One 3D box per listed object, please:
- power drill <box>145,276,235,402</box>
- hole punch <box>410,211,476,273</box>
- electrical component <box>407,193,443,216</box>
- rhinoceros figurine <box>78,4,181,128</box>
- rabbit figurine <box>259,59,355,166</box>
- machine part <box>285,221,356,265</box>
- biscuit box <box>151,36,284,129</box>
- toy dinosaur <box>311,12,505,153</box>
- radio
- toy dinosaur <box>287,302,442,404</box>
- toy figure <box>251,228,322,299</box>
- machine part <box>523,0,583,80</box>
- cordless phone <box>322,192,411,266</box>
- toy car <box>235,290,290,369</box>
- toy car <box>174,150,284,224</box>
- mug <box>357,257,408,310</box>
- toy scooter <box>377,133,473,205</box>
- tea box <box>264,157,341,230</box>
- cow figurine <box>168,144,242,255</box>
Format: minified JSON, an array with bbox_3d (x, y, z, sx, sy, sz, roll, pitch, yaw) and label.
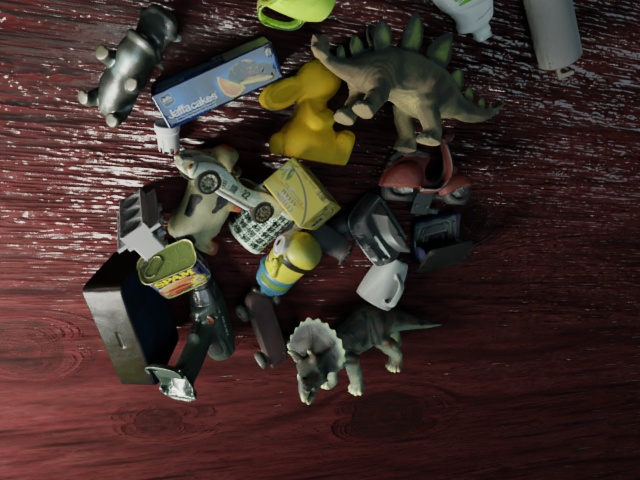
[{"bbox_3d":[-0.239,0.175,0.997,0.086,0.207,0.231,-1,131,16],"label":"power drill"},{"bbox_3d":[0.250,0.007,1.132,0.142,0.092,0.115,-15,154,-13],"label":"hole punch"},{"bbox_3d":[0.204,-0.079,1.092,0.094,0.021,0.063,4,118,-21],"label":"electrical component"},{"bbox_3d":[-0.270,-0.249,0.780,0.073,0.112,0.190,40,117,-5],"label":"rhinoceros figurine"},{"bbox_3d":[-0.020,-0.219,0.897,0.162,0.122,0.173,12,101,-14],"label":"rabbit figurine"},{"bbox_3d":[-0.002,-0.003,1.026,0.139,0.039,0.084,26,111,8],"label":"machine part"},{"bbox_3d":[-0.162,-0.248,0.844,0.203,0.059,0.062,-25,124,-3],"label":"biscuit box"},{"bbox_3d":[0.165,-0.251,0.890,0.471,0.105,0.198,13,85,-40],"label":"toy dinosaur"},{"bbox_3d":[-0.330,0.138,0.965,0.073,0.131,0.229,0,123,9],"label":"radio"},{"bbox_3d":[0.090,0.206,1.160,0.405,0.131,0.192,-30,118,-26],"label":"toy dinosaur"},{"bbox_3d":[-0.064,0.048,1.009,0.089,0.082,0.180,14,138,-21],"label":"toy figure"},{"bbox_3d":[0.406,-0.390,0.945,0.079,0.079,0.243,-31,125,1],"label":"machine part"},{"bbox_3d":[0.074,0.005,1.075,0.184,0.089,0.146,-29,126,13],"label":"cordless phone"},{"bbox_3d":[-0.113,0.183,1.120,0.089,0.053,0.201,-32,129,-24],"label":"toy car"},{"bbox_3d":[-0.141,-0.085,0.847,0.201,0.074,0.056,30,96,-45],"label":"toy car"},{"bbox_3d":[0.140,0.086,1.122,0.081,0.110,0.107,24,96,-22],"label":"mug"},{"bbox_3d":[0.202,-0.137,1.023,0.184,0.075,0.135,2,96,-6],"label":"toy scooter"},{"bbox_3d":[-0.025,-0.074,0.916,0.068,0.169,0.098,-40,83,7],"label":"tea box"},{"bbox_3d":[-0.198,-0.078,0.922,0.127,0.086,0.194,20,112,-34],"label":"cow figurine"}]
